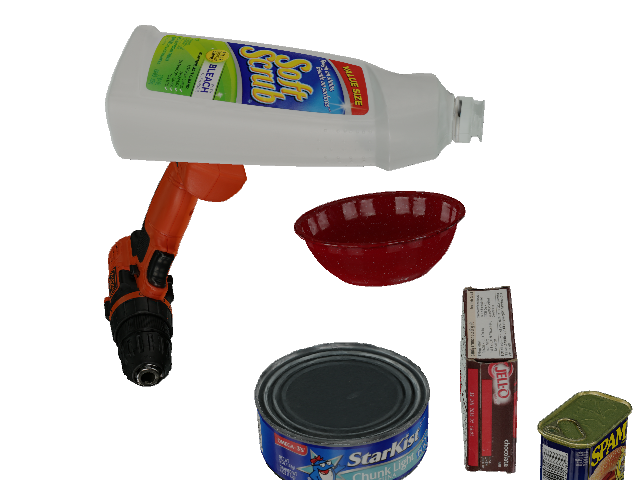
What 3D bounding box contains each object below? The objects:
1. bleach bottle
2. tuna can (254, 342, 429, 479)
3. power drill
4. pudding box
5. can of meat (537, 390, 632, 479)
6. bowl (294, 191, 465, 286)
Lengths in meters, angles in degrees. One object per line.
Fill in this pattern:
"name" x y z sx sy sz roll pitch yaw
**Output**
"bleach bottle" -0.014 -0.095 0.737 0.251 0.102 0.068 4 -44 8
"tuna can" 0.011 0.087 0.527 0.086 0.034 0.086 -2 26 1
"power drill" -0.125 0.004 0.877 0.057 0.188 0.184 18 26 -26
"pudding box" 0.119 0.095 0.756 0.039 0.090 0.113 0 24 5
"can of meat" 0.245 0.200 0.993 0.058 0.084 0.101 14 25 39
"bowl" 0.058 0.002 1.005 0.162 0.055 0.162 -7 18 2
